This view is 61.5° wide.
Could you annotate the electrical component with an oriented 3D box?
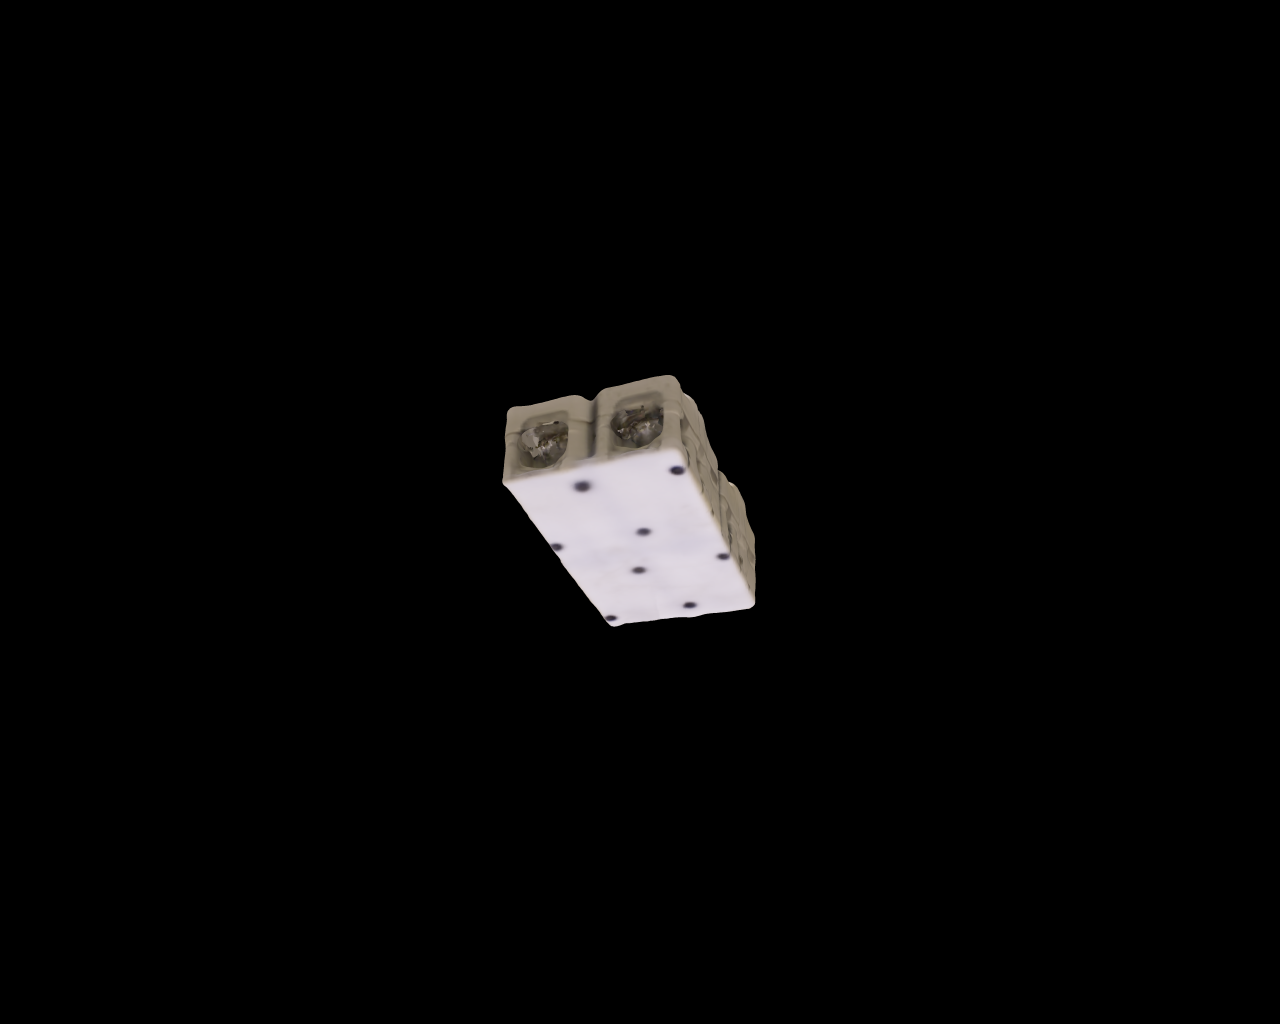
[{"bbox_3d":[0.001,-0.003,0.650,0.105,0.060,0.186,-10,-34,15],"label":"electrical component"}]
